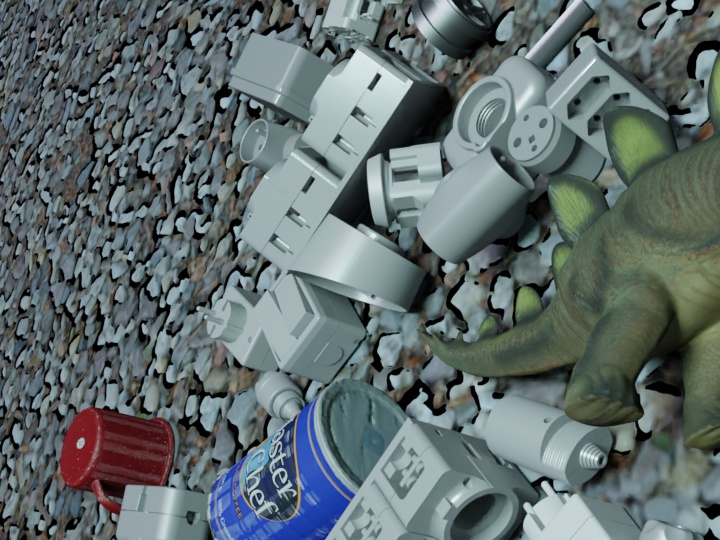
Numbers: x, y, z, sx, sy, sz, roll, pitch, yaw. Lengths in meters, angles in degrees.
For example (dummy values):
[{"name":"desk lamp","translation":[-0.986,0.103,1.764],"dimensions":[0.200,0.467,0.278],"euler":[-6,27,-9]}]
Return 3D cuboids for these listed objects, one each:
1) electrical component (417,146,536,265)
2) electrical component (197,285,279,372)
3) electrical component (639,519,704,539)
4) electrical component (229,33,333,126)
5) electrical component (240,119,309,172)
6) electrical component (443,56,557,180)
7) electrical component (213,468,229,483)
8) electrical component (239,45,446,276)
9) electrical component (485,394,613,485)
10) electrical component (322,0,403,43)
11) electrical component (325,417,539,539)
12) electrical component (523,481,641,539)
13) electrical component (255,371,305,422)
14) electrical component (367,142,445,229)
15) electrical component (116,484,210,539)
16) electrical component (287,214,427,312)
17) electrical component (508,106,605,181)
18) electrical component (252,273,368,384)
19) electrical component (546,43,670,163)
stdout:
[{"name":"electrical component","translation":[0.092,-0.043,0.767],"dimensions":[0.077,0.079,0.044],"euler":[-47,58,24]},{"name":"electrical component","translation":[-0.114,0.049,0.982],"dimensions":[0.083,0.076,0.047],"euler":[39,104,52]},{"name":"electrical component","translation":[0.168,0.172,0.598],"dimensions":[0.035,0.035,0.061],"euler":[10,82,53]},{"name":"electrical component","translation":[-0.067,-0.180,1.036],"dimensions":[0.113,0.078,0.057],"euler":[30,94,53]},{"name":"electrical component","translation":[-0.058,-0.106,0.987],"dimensions":[0.079,0.077,0.043],"euler":[2,74,52]},{"name":"electrical component","translation":[0.109,-0.105,0.791],"dimensions":[0.095,0.059,0.053],"euler":[-52,39,20]},{"name":"electrical component","translation":[-0.099,0.190,0.916],"dimensions":[0.040,0.046,0.040],"euler":[-27,53,42]},{"name":"electrical component","translation":[-0.017,-0.093,0.894],"dimensions":[0.060,0.105,0.186],"euler":[38,107,10]},{"name":"electrical component","translation":[0.123,0.109,0.680],"dimensions":[0.081,0.043,0.043],"euler":[14,84,53]},{"name":"electrical component","translation":[-0.003,-0.250,1.021],"dimensions":[0.081,0.042,0.063],"euler":[18,89,54]},{"name":"electrical component","translation":[0.038,0.183,0.711],"dimensions":[0.150,0.089,0.061],"euler":[-57,38,14]},{"name":"electrical component","translation":[0.124,0.161,0.648],"dimensions":[0.065,0.047,0.076],"euler":[-55,38,18]},{"name":"electrical component","translation":[-0.064,0.113,0.922],"dimensions":[0.061,0.035,0.035],"euler":[41,105,50]},{"name":"electrical component","translation":[0.037,-0.063,0.829],"dimensions":[0.057,0.078,0.058],"euler":[-7,61,7]},{"name":"electrical component","translation":[-0.181,0.233,0.992],"dimensions":[0.095,0.054,0.059],"euler":[-11,64,49]},{"name":"electrical component","translation":[0.000,0.000,0.846],"dimensions":[0.064,0.099,0.099],"euler":[-59,37,2]},{"name":"electrical component","translation":[0.137,-0.085,0.749],"dimensions":[0.045,0.055,0.045],"euler":[-27,53,42]},{"name":"electrical component","translation":[-0.048,0.039,0.915],"dimensions":[0.061,0.061,0.096],"euler":[-53,39,20]},{"name":"electrical component","translation":[0.165,-0.117,0.729],"dimensions":[0.047,0.066,0.076],"euler":[-49,12,24]}]
